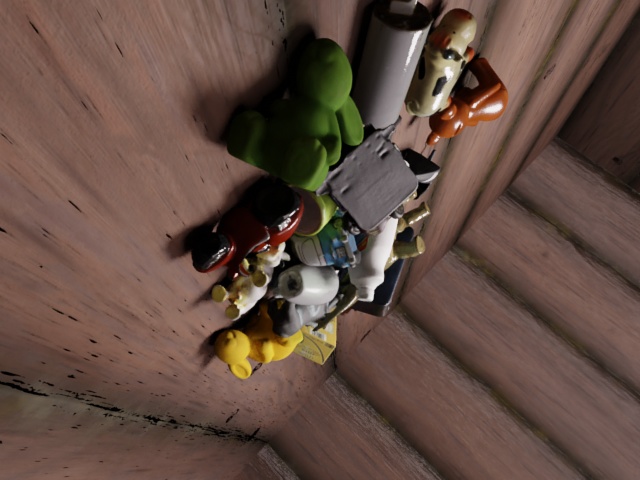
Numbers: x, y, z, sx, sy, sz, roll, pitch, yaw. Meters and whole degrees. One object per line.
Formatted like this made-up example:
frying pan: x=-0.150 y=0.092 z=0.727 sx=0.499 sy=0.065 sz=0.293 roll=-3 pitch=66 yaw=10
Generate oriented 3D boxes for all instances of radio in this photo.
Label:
radio: x=0.129 y=0.056 z=1.256 sx=0.073 sy=0.131 sz=0.229 roll=87 pitch=24 yaw=-63

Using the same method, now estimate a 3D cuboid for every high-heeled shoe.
high-heeled shoe: x=0.215 y=-0.131 z=1.241 sx=0.249 sy=0.086 sz=0.145 roll=-38 pitch=156 yaw=-59

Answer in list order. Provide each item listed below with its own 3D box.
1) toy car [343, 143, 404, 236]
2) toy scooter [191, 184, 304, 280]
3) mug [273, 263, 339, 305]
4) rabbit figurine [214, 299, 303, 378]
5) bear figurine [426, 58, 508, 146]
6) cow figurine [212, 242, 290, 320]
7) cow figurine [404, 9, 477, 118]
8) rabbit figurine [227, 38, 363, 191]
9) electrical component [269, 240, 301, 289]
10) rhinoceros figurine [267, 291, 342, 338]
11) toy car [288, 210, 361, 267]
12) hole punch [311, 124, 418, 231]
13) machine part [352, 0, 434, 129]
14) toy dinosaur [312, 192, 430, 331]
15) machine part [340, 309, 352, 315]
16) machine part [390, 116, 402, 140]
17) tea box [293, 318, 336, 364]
toy car: x=0.090 y=-0.083 z=0.864 sx=0.089 sy=0.053 sz=0.202 roll=-26 pitch=-146 yaw=28
toy scooter: x=-0.101 y=0.001 z=0.787 sx=0.184 sy=0.075 sz=0.135 roll=-36 pitch=157 yaw=-19
mug: x=-0.037 y=0.077 z=0.943 sx=0.110 sy=0.081 sz=0.107 roll=-15 pitch=169 yaw=24
rabbit figurine: x=-0.149 y=0.209 z=1.114 sx=0.173 sy=0.122 sz=0.162 roll=-7 pitch=147 yaw=-45
bear figurine: x=0.287 y=-0.280 z=1.111 sx=0.196 sy=0.132 sz=0.120 roll=-20 pitch=151 yaw=-21
cow figurine: x=-0.103 y=0.052 z=0.909 sx=0.167 sy=0.068 sz=0.098 roll=-51 pitch=168 yaw=18
cow figurine: x=0.193 y=-0.286 z=0.881 sx=0.127 sy=0.085 sz=0.194 roll=-43 pitch=164 yaw=-37
rabbit figurine: x=-0.003 y=-0.148 z=0.648 sx=0.159 sy=0.121 sz=0.170 roll=11 pitch=104 yaw=-62
electrical component: x=-0.052 y=0.040 z=1.028 sx=0.134 sy=0.058 sz=0.114 roll=-31 pitch=154 yaw=-45
rhinoceros figurine: x=-0.021 y=0.135 z=1.090 sx=0.073 sy=0.112 sz=0.190 roll=-16 pitch=-177 yaw=41
toy car: x=-0.002 y=-0.003 z=0.921 sx=0.103 sy=0.162 sz=0.109 roll=-24 pitch=122 yaw=-7
hole punch: x=0.058 y=-0.094 z=0.763 sx=0.142 sy=0.092 sz=0.115 roll=-39 pitch=119 yaw=2
machine part: x=0.093 y=-0.239 z=0.740 sx=0.079 sy=0.079 sz=0.243 roll=-38 pitch=160 yaw=-29
toy dinosaur: x=0.112 y=0.015 z=1.112 sx=0.199 sy=0.105 sz=0.471 roll=-28 pitch=-165 yaw=35
machine part: x=0.083 y=0.113 z=1.413 sx=0.179 sy=0.056 sz=0.179 roll=-60 pitch=-176 yaw=7
machine part: x=0.115 y=-0.186 z=0.968 sx=0.084 sy=0.039 sz=0.138 roll=-56 pitch=165 yaw=-15
tea box: x=-0.017 y=0.201 z=1.269 sx=0.068 sy=0.098 sz=0.170 roll=-57 pitch=-169 yaw=25
